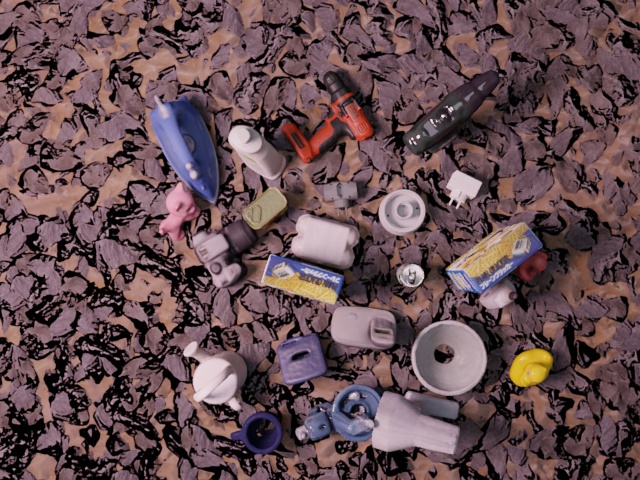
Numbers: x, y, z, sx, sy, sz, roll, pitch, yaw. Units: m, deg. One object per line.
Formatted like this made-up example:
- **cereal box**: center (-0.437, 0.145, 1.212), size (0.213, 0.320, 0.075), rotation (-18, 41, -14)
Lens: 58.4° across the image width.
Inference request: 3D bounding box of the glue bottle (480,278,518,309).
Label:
- **glue bottle**: center (0.401, 0.120, 1.251), size (0.037, 0.173, 0.078), rotation (45, 90, 4)

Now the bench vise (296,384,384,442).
- **bench vise**: center (0.055, 0.398, 1.227), size (0.207, 0.220, 0.121), rotation (-39, 86, 0)

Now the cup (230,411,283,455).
- **cup**: center (-0.138, 0.428, 1.295), size (0.117, 0.095, 0.092), rotation (-8, 87, 2)

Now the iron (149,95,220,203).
- **iron**: center (-0.307, -0.209, 1.309), size (0.118, 0.141, 0.258), rotation (-26, 86, 1)

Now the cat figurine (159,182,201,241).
- **cat figurine**: center (-0.328, -0.065, 1.315), size (0.067, 0.118, 0.128), rotation (33, 89, 4)

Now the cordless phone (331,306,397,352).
- **cordless phone**: center (0.097, 0.199, 1.252), size (0.147, 0.185, 0.094), rotation (3, 87, 3)

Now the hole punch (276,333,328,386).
- **hole punch**: center (-0.043, 0.270, 1.301), size (0.108, 0.091, 0.101), rotation (-19, 86, 1)

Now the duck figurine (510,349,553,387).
- **duck figurine**: center (0.482, 0.291, 1.284), size (0.104, 0.086, 0.077), rotation (-38, 86, 0)

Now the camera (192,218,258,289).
- **camera**: center (-0.206, 0.022, 1.314), size (0.137, 0.101, 0.143), rotation (-31, 86, 0)

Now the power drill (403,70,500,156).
- **power drill**: center (0.278, -0.266, 1.257), size (0.229, 0.208, 0.075), rotation (-40, 86, 0)

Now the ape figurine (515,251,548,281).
- **ape figurine**: center (0.482, 0.053, 1.292), size (0.078, 0.092, 0.076), rotation (-28, 86, 1)

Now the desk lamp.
- **desk lamp**: center (0.209, 0.391, 1.225), size (0.203, 0.213, 0.118), rotation (11, 88, 3)

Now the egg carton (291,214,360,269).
- **egg carton**: center (0.012, 0.005, 1.323), size (0.150, 0.069, 0.107), rotation (14, 88, 3)

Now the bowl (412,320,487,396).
- **bowl**: center (0.286, 0.263, 1.298), size (0.167, 0.075, 0.167), rotation (0, 87, 2)

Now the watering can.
- **watering can**: center (-0.232, 0.302, 1.255), size (0.173, 0.194, 0.101), rotation (30, 89, 4)
